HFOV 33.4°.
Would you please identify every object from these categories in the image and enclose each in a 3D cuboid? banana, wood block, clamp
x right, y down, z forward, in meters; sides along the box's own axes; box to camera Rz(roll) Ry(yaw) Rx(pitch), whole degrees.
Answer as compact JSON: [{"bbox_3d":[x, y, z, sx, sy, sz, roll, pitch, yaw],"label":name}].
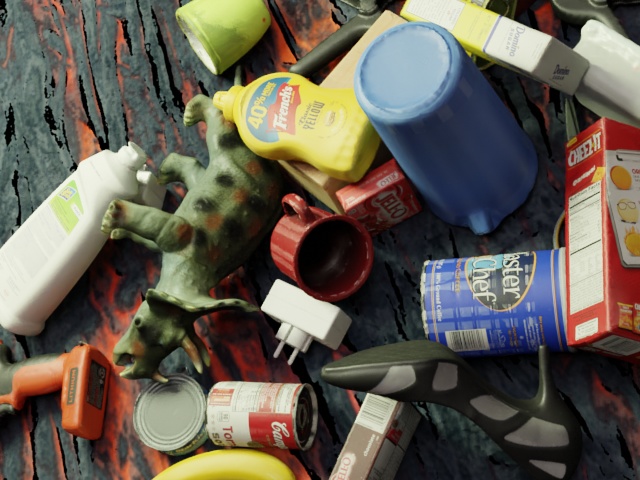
[{"bbox_3d":[-0.107,0.253,1.110,0.198,0.037,0.069,-6,65,16],"label":"banana"},{"bbox_3d":[0.050,-0.142,1.199,0.091,0.090,0.206,38,83,27],"label":"wood block"},{"bbox_3d":[0.056,-0.266,1.281,0.210,0.036,0.164,1,68,19],"label":"clamp"},{"bbox_3d":[0.316,-0.256,1.186,0.172,0.039,0.120,21,70,29],"label":"clamp"}]

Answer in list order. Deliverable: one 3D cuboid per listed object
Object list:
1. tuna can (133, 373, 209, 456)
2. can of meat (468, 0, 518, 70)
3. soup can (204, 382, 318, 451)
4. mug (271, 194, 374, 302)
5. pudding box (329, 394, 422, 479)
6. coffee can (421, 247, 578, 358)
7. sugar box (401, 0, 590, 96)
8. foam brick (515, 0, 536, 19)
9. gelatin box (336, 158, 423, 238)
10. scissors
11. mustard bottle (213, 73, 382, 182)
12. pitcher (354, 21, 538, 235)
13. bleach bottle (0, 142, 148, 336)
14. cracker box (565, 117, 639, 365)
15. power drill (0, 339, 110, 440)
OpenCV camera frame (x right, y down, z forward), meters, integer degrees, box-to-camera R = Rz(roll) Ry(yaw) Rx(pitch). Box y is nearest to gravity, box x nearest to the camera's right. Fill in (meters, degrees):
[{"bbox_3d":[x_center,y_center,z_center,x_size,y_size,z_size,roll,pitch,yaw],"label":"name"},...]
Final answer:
[{"bbox_3d":[-0.157,0.190,1.157,0.086,0.033,0.086,-7,65,16],"label":"tuna can"},{"bbox_3d":[0.169,-0.256,1.202,0.057,0.102,0.084,-31,54,-29],"label":"can of meat"},{"bbox_3d":[-0.061,0.182,1.108,0.102,0.068,0.068,-1,67,19],"label":"soup can"},{"bbox_3d":[-0.007,0.001,1.129,0.093,0.117,0.082,-37,26,-13],"label":"mug"},{"bbox_3d":[0.055,0.204,1.046,0.039,0.090,0.113,21,75,24],"label":"pudding box"},{"bbox_3d":[0.179,0.065,1.056,0.140,0.102,0.103,-6,66,17],"label":"coffee can"},{"bbox_3d":[0.176,-0.204,1.083,0.176,0.093,0.048,36,104,36],"label":"sugar box"},{"bbox_3d":[0.210,-0.300,1.234,0.051,0.053,0.078,-42,60,-2],"label":"foam brick"},{"bbox_3d":[0.065,-0.041,1.149,0.073,0.089,0.030,-29,62,5],"label":"gelatin box"},{"bbox_3d":[0.293,-0.059,1.121,0.096,0.016,0.201,6,70,20],"label":"scissors"},{"bbox_3d":[-0.030,-0.129,1.136,0.192,0.058,0.096,17,76,24],"label":"mustard bottle"},{"bbox_3d":[0.124,-0.124,1.077,0.149,0.242,0.145,35,87,33],"label":"pitcher"},{"bbox_3d":[-0.287,-0.009,1.235,0.251,0.068,0.103,-45,63,13],"label":"bleach bottle"},{"bbox_3d":[0.313,0.011,1.006,0.164,0.072,0.213,14,65,-22],"label":"cracker box"},{"bbox_3d":[-0.337,0.191,1.205,0.188,0.057,0.184,-5,66,17],"label":"power drill"}]
